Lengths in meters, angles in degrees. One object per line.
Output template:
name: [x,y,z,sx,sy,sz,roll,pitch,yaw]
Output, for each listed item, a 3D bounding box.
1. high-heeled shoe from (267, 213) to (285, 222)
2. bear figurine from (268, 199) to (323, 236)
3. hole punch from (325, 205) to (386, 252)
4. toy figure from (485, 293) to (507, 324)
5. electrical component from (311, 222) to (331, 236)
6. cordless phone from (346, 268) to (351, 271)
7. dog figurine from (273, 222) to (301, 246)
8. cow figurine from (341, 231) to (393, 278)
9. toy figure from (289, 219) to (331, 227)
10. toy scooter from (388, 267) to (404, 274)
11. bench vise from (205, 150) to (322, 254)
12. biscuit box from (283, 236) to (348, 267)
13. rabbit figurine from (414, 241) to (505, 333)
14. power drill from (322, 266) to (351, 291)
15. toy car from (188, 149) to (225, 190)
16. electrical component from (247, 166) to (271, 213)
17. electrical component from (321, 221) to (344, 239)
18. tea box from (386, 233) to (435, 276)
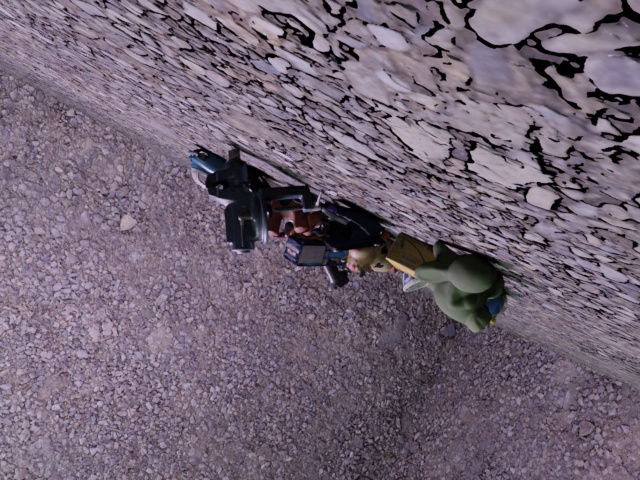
high-heeled shoe: [-0.144,-0.116,1.656,0.249,0.086,0.145,18,170,45]
bear figurine: [-0.051,-0.053,1.368,0.120,0.132,0.195,-4,160,19]
hole punch: [0.072,-0.030,1.130,0.116,0.092,0.142,-4,-174,-10]
toy figure: [0.392,0.141,1.270,0.089,0.082,0.180,47,-164,27]
electrical component: [-0.003,-0.004,1.453,0.074,0.119,0.048,11,-125,-66]
cordless phone: [0.074,0.005,1.591,0.146,0.089,0.184,53,-178,-13]
dog figurine: [-0.044,0.007,1.756,0.219,0.191,0.109,-10,-150,-37]
cow figurine: [0.122,0.032,1.288,0.086,0.127,0.194,22,178,31]
toy figure: [-0.027,-0.052,1.531,0.064,0.057,0.155,13,168,-43]
toy scooter: [0.190,0.042,1.462,0.135,0.075,0.184,28,-177,16]
bench vise: [-0.119,-0.087,1.143,0.241,0.223,0.129,-5,166,-11]
biscuit box: [0.008,0.027,1.344,0.202,0.059,0.063,2,-160,-42]
rabbit figurine: [0.263,0.065,0.970,0.159,0.121,0.170,33,162,17]
power drill: [0.019,0.036,1.625,0.232,0.086,0.207,-77,-33,-67]
toy car: [-0.307,-0.189,1.525,0.161,0.103,0.109,26,178,-29]
electrical component: [-0.186,-0.140,1.388,0.134,0.058,0.114,25,155,39]
electrical component: [0.053,-0.026,1.347,0.102,0.078,0.045,26,174,15]
tea box: [0.215,0.044,1.210,0.098,0.068,0.169,27,177,20]
